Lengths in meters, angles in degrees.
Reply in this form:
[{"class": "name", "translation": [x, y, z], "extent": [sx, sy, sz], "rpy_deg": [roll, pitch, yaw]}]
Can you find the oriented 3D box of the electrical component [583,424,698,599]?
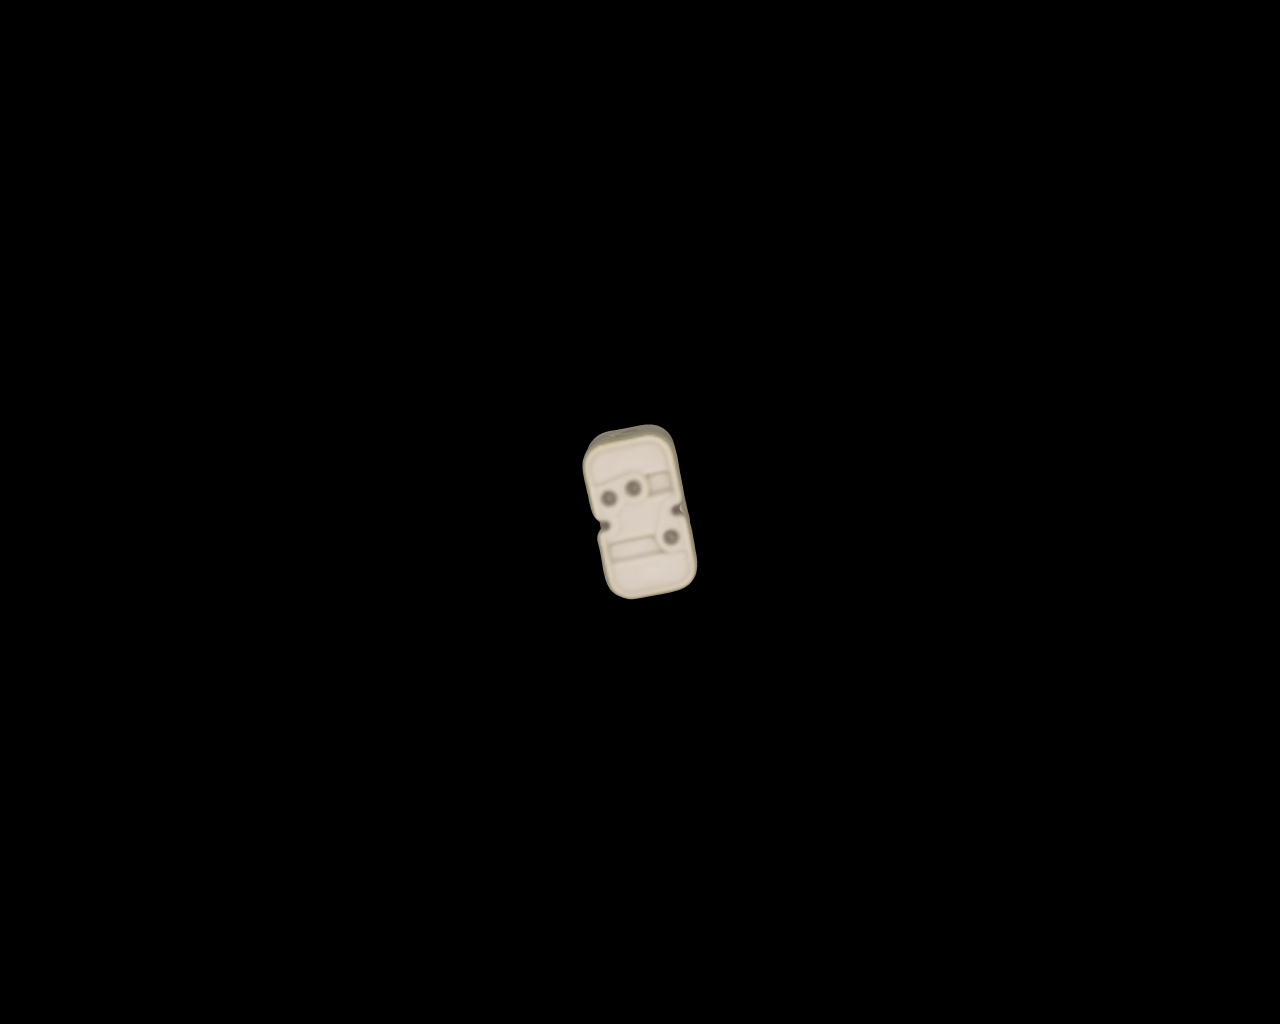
[{"class": "electrical component", "translation": [0.001, -0.003, 0.650], "extent": [0.054, 0.095, 0.059], "rpy_deg": [-11, 11, 2]}]
